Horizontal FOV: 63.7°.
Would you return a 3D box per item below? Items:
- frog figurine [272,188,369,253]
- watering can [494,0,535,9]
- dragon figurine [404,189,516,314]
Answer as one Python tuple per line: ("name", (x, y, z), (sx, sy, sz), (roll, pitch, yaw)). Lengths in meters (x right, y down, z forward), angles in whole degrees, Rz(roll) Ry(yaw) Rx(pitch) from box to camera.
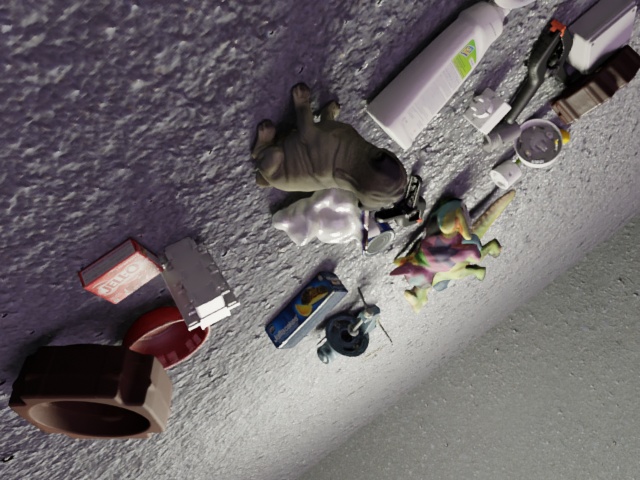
("frog figurine", (0.003, -0.044, 0.867), (0.159, 0.125, 0.135), (2, 158, 4))
("watering can", (0.345, -0.440, 0.626), (0.225, 0.106, 0.340), (-8, 140, -43))
("dragon figurine", (0.334, 0.034, 1.342), (0.244, 0.124, 0.401), (-7, 131, -30))
